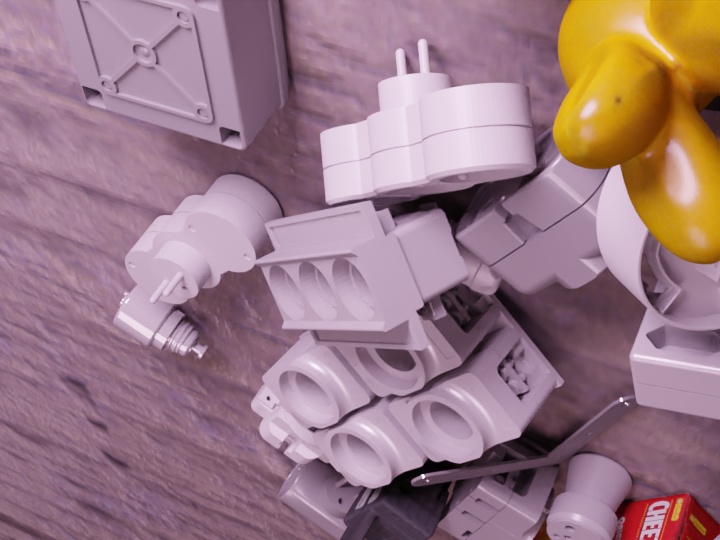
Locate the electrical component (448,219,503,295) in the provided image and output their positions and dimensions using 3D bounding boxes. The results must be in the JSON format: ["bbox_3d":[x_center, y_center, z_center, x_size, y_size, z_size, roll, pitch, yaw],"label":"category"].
[{"bbox_3d":[0.056,-0.013,0.611,0.061,0.035,0.035,29,145,8],"label":"electrical component"}]

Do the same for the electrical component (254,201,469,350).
[{"bbox_3d":[0.000,0.000,0.588,0.121,0.063,0.078,-5,110,62],"label":"electrical component"}]

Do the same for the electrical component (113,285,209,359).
[{"bbox_3d":[-0.152,0.042,0.826,0.078,0.040,0.040,33,145,-1],"label":"electrical component"}]

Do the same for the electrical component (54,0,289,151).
[{"bbox_3d":[-0.099,-0.130,0.566,0.109,0.056,0.108,18,142,18],"label":"electrical component"}]

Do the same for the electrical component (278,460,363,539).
[{"bbox_3d":[-0.019,0.191,0.903,0.077,0.043,0.079,36,144,-6],"label":"electrical component"}]

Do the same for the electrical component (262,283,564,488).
[{"bbox_3d":[0.024,0.073,0.699,0.105,0.060,0.186,51,142,-7],"label":"electrical component"}]

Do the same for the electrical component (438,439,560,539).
[{"bbox_3d":[0.102,0.166,0.777,0.056,0.050,0.089,31,145,1],"label":"electrical component"}]

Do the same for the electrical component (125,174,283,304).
[{"bbox_3d":[-0.114,-0.007,0.710,0.052,0.073,0.138,45,143,-18],"label":"electrical component"}]

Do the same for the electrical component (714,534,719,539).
[{"bbox_3d":[0.250,0.190,0.598,0.105,0.060,0.186,27,135,4],"label":"electrical component"}]

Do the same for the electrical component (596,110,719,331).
[{"bbox_3d":[0.156,-0.022,0.468,0.099,0.099,0.064,54,177,-28],"label":"electrical component"}]

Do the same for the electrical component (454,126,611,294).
[{"bbox_3d":[0.100,-0.030,0.539,0.059,0.053,0.095,39,144,-10],"label":"electrical component"}]

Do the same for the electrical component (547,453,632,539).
[{"bbox_3d":[0.154,0.158,0.725,0.045,0.055,0.045,20,143,16],"label":"electrical component"}]

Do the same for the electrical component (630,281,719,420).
[{"bbox_3d":[0.174,0.041,0.545,0.047,0.083,0.075,8,138,29],"label":"electrical component"}]

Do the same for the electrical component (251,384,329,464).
[{"bbox_3d":[-0.037,0.108,0.805,0.078,0.058,0.057,37,147,-7],"label":"electrical component"}]

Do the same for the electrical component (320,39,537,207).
[{"bbox_3d":[0.029,-0.076,0.536,0.138,0.052,0.073,-8,86,56],"label":"electrical component"}]
